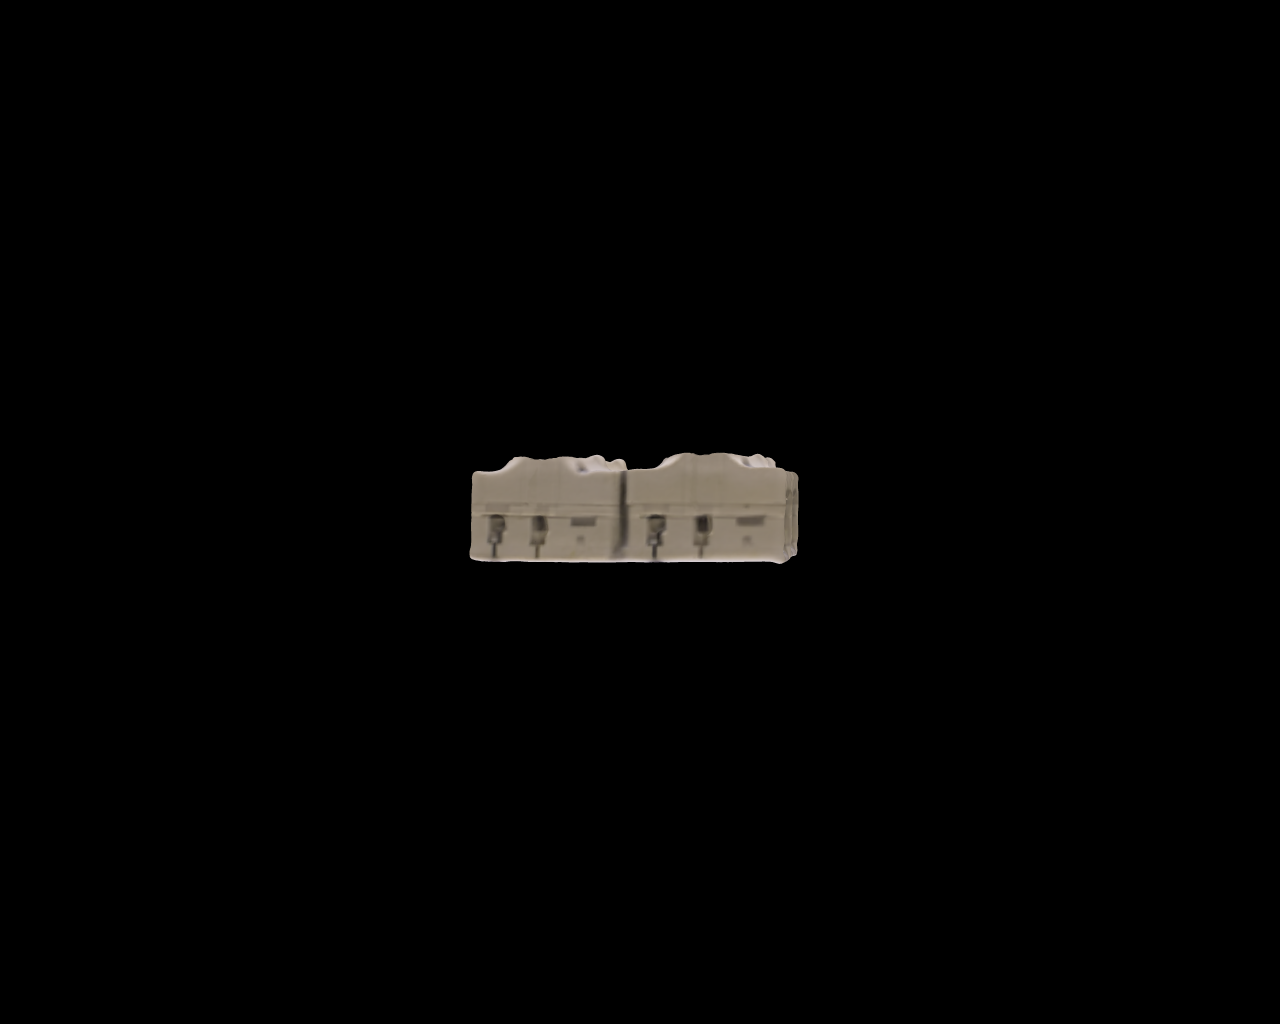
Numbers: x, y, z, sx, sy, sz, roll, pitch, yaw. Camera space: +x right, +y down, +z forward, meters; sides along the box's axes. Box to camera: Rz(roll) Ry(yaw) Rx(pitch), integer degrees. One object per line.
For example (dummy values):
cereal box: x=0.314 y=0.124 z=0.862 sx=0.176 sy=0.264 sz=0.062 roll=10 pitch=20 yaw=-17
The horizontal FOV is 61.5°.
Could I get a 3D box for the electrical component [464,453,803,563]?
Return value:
electrical component: x=0.001 y=-0.003 z=0.650 sx=0.186 sy=0.060 sz=0.105 roll=0 pitch=0 yaw=13
